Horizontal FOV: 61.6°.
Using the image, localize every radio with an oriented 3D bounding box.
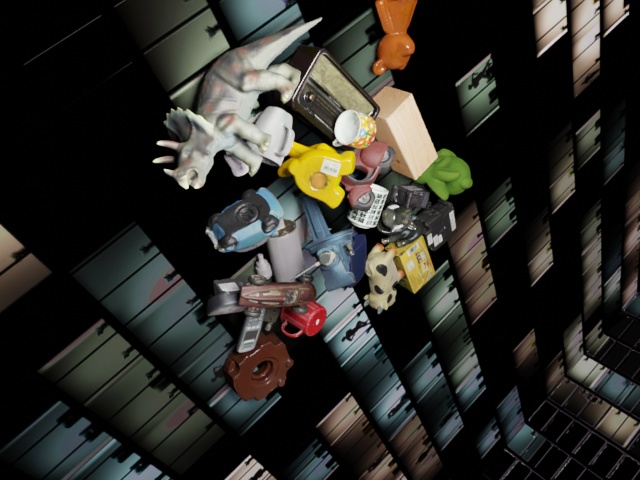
[{"bbox_3d":[0.017,-0.290,1.136,0.229,0.073,0.131,31,91,-45],"label":"radio"}]

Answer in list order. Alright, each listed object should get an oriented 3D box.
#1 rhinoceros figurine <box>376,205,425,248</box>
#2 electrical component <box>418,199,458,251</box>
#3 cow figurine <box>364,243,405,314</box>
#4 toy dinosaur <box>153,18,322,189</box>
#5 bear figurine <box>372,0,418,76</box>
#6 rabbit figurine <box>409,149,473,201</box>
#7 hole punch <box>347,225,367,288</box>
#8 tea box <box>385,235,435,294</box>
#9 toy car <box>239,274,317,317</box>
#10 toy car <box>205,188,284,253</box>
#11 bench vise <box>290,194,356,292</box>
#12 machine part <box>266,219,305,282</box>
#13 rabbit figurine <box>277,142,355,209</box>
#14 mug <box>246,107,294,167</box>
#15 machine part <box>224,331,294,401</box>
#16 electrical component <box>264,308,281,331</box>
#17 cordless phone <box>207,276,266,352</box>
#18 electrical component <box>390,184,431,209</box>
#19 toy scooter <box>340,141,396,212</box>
[{"bbox_3d":[0.209,-0.035,1.396,0.190,0.112,0.073,18,61,-54],"label":"rhinoceros figurine"},{"bbox_3d":[0.330,-0.037,1.552,0.134,0.058,0.114,-35,129,-20],"label":"electrical component"},{"bbox_3d":[0.169,0.116,1.481,0.127,0.086,0.194,-43,136,-22],"label":"cow figurine"},{"bbox_3d":[-0.155,-0.260,0.974,0.192,0.131,0.404,24,79,-11],"label":"toy dinosaur"},{"bbox_3d":[0.176,-0.454,1.148,0.120,0.132,0.195,-18,117,-32],"label":"bear figurine"},{"bbox_3d":[0.303,-0.165,1.413,0.170,0.159,0.121,6,119,-26],"label":"rabbit figurine"},{"bbox_3d":[0.081,0.048,1.368,0.116,0.092,0.142,-25,123,-33],"label":"hole punch"},{"bbox_3d":[0.260,0.060,1.538,0.098,0.068,0.169,-40,134,-16],"label":"tea box"},{"bbox_3d":[-0.086,0.120,1.168,0.202,0.053,0.089,3,104,-45],"label":"toy car"},{"bbox_3d":[-0.150,-0.025,1.124,0.162,0.109,0.102,-34,149,-10],"label":"toy car"},{"bbox_3d":[0.007,-0.008,1.197,0.129,0.240,0.223,-23,174,21],"label":"bench vise"},{"bbox_3d":[-0.077,0.041,1.236,0.079,0.079,0.242,-28,127,-26],"label":"machine part"},{"bbox_3d":[-0.009,-0.155,1.148,0.162,0.173,0.121,9,118,2],"label":"rabbit figurine"},{"bbox_3d":[-0.093,-0.209,1.072,0.080,0.110,0.107,21,86,-40],"label":"mug"},{"bbox_3d":[-0.151,0.317,1.338,0.179,0.056,0.179,-18,123,-31],"label":"machine part"},{"bbox_3d":[-0.125,0.177,1.307,0.063,0.021,0.094,17,101,-45],"label":"electrical component"},{"bbox_3d":[-0.190,0.181,1.215,0.146,0.089,0.184,-5,120,-39],"label":"cordless phone"},{"bbox_3d":[0.253,-0.116,1.432,0.119,0.075,0.047,-4,116,-34],"label":"electrical component"},{"bbox_3d":[0.088,-0.166,1.251,0.075,0.135,0.184,105,11,-73],"label":"toy scooter"}]
